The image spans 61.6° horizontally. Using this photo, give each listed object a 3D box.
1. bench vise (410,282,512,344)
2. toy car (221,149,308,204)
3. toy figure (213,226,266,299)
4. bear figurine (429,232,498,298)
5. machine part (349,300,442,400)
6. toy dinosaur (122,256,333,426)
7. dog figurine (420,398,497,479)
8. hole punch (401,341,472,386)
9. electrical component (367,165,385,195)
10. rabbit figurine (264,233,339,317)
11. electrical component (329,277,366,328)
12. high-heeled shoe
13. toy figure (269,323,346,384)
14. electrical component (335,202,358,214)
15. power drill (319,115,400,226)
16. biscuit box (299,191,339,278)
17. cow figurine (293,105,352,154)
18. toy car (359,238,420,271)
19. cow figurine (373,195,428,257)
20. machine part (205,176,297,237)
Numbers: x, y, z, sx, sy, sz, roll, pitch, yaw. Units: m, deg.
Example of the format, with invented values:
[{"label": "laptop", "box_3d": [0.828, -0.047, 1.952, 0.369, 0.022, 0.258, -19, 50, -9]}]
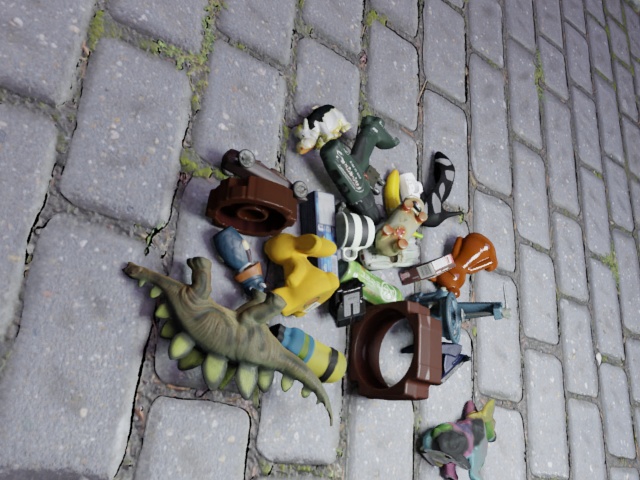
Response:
[{"label": "bench vise", "box_3d": [0.330, 0.171, 1.273, 0.223, 0.241, 0.128, -19, 99, -64]}, {"label": "toy car", "box_3d": [-0.113, -0.132, 1.129, 0.202, 0.089, 0.053, 26, 65, -28]}, {"label": "toy figure", "box_3d": [-0.153, 0.047, 1.060, 0.058, 0.064, 0.154, -37, 101, -40]}, {"label": "bear figurine", "box_3d": [0.387, 0.076, 1.456, 0.196, 0.120, 0.131, -48, 153, -11]}, {"label": "machine part", "box_3d": [0.162, 0.240, 1.157, 0.087, 0.201, 0.201, 21, 64, -35]}, {"label": "toy dinosaur", "box_3d": [-0.150, 0.175, 0.973, 0.471, 0.105, 0.198, 29, 77, -8]}, {"label": "dog figurine", "box_3d": [0.350, 0.462, 1.303, 0.191, 0.108, 0.219, 46, 49, -14]}, {"label": "hole punch", "box_3d": [0.272, 0.276, 1.284, 0.116, 0.142, 0.092, -31, 92, -28]}, {"label": "electrical component", "box_3d": [0.126, -0.159, 1.369, 0.094, 0.021, 0.063, 42, 55, -19]}, {"label": "rabbit figurine", "box_3d": [-0.048, 0.051, 1.091, 0.173, 0.162, 0.121, 57, 20, 25]}, {"label": "electrical component", "box_3d": [0.057, 0.145, 1.170, 0.075, 0.048, 0.119, -8, 113, -23]}, {"label": "high-heeled shoe", "box_3d": [0.306, -0.143, 1.494, 0.145, 0.086, 0.249, -5, 58, -8]}, {"label": "toy figure", "box_3d": [-0.027, 0.232, 1.085, 0.180, 0.089, 0.082, 39, 63, -25]}, {"label": "electrical component", "box_3d": [0.072, -0.050, 1.278, 0.102, 0.045, 0.078, 52, 53, -14]}, {"label": "power drill", "box_3d": [0.108, -0.176, 1.278, 0.231, 0.086, 0.207, 46, 67, -27]}, {"label": "biscuit box", "box_3d": [-0.002, -0.004, 1.194, 0.059, 0.063, 0.202, 9, 72, -36]}, {"label": "cow figurine", "box_3d": [-0.008, -0.266, 1.267, 0.167, 0.068, 0.098, -35, 93, -43]}, {"label": "toy car", "box_3d": [0.177, 0.034, 1.327, 0.201, 0.056, 0.073, -4, 79, -38]}, {"label": "cow figurine", "box_3d": [0.191, -0.035, 1.273, 0.085, 0.127, 0.195, 40, 56, -2]}, {"label": "machine part", "box_3d": [-0.132, -0.064, 1.046, 0.179, 0.179, 0.056, 18, 64, -33]}]
